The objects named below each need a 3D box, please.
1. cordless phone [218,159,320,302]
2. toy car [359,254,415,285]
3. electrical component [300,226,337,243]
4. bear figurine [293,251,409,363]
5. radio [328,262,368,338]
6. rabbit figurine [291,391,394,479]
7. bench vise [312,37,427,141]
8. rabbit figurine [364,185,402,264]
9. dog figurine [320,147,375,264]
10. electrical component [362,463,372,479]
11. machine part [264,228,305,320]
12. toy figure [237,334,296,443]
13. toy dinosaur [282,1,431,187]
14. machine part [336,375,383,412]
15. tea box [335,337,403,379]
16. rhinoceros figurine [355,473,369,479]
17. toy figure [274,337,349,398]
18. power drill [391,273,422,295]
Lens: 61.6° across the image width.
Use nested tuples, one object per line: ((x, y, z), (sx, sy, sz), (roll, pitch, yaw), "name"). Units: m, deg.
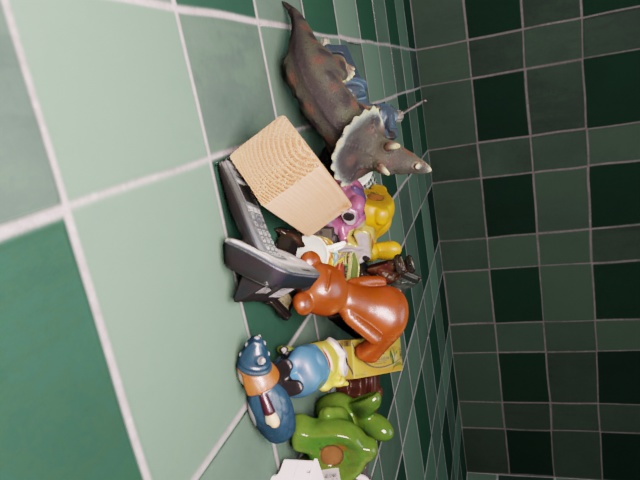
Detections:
((-0.082, -0.013, 0.724), (0.184, 0.089, 0.146), (69, 17, 13), "cordless phone")
((0.135, 0.062, 1.067), (0.202, 0.089, 0.053), (6, 70, -74), "toy car")
((-0.002, -0.003, 0.944), (0.021, 0.063, 0.094), (-31, 121, -69), "electrical component")
((0.036, 0.106, 0.850), (0.132, 0.196, 0.120), (129, -29, -50), "bear figurine")
((0.082, 0.130, 1.151), (0.229, 0.073, 0.131), (44, 45, -60), "radio")
((0.032, 0.298, 0.883), (0.170, 0.159, 0.121), (-82, 153, -75), "rabbit figurine")
((0.064, -0.294, 1.063), (0.129, 0.224, 0.240), (-44, -118, 63), "bench vise")
((0.106, -0.016, 1.155), (0.122, 0.163, 0.173), (-6, 128, -32), "rabbit figurine")
((0.047, -0.082, 1.051), (0.219, 0.109, 0.191), (-80, 152, -43), "dog figurine")
((0.060, 0.360, 0.964), (0.074, 0.048, 0.119), (34, 53, -28), "electrical component")
((-0.055, 0.048, 0.828), (0.084, 0.039, 0.139), (47, 43, -49), "machine part")
((-0.073, 0.195, 0.704), (0.058, 0.064, 0.154), (-29, 113, -28), "toy figure")
((0.011, -0.240, 0.876), (0.405, 0.131, 0.192), (55, 9, 2), "toy dinosaur")
((0.086, 0.300, 1.142), (0.179, 0.056, 0.179), (-6, 90, -70), "machine part")
((0.069, 0.214, 0.985), (0.169, 0.098, 0.068), (10, 74, -50), "tea box")
((0.055, 0.454, 0.931), (0.190, 0.112, 0.073), (72, 24, -54), "rhinoceros figurine")
((-0.020, 0.195, 0.828), (0.180, 0.089, 0.082), (-1, 90, -62), "toy figure")
((0.180, 0.173, 1.342), (0.207, 0.086, 0.232), (-65, 162, 14), "power drill")
